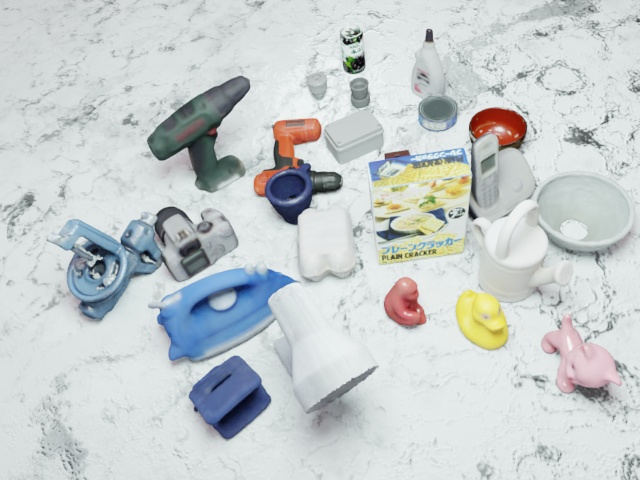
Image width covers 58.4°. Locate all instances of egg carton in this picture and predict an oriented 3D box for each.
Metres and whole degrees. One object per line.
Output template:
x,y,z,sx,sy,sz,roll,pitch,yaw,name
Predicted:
0.010,0.004,1.054,0.107,0.069,0.150,-8,54,4,egg carton

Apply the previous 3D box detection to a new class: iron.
-0.158,0.095,0.970,0.258,0.142,0.118,-25,54,-9,iron

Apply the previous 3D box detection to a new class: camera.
-0.252,-0.018,1.093,0.143,0.101,0.136,-34,56,-15,camera

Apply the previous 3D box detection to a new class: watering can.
0.320,0.013,0.920,0.172,0.194,0.101,18,59,21,watering can

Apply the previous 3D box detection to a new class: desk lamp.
-0.007,0.169,0.848,0.118,0.214,0.202,-30,55,-12,desk lamp

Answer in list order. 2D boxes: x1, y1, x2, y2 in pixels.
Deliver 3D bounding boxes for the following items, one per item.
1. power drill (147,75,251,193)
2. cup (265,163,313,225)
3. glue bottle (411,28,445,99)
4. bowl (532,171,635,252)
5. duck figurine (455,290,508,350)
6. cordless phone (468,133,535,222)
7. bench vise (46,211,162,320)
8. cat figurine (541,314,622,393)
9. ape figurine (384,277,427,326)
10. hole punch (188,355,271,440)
-0.222,-0.203,1.155,0.230,0.209,0.075,-31,55,-13,power drill
-0.048,-0.086,1.112,0.091,0.095,0.118,21,60,23,cup
0.232,-0.379,1.232,0.078,0.173,0.037,33,65,28,glue bottle
0.457,-0.039,1.011,0.167,0.075,0.167,-4,54,6,bowl
0.263,0.116,0.923,0.077,0.086,0.104,-24,54,-9,duck figurine
0.322,-0.130,1.029,0.148,0.185,0.094,-35,56,-16,cordless phone
-0.387,0.012,1.018,0.121,0.220,0.207,8,56,15,bench vise
0.385,0.170,0.844,0.067,0.118,0.127,-13,53,0,cat figurine
0.143,0.096,0.952,0.076,0.092,0.078,11,57,17,ape figurine
-0.148,0.239,0.896,0.109,0.091,0.100,-39,58,-18,hole punch
